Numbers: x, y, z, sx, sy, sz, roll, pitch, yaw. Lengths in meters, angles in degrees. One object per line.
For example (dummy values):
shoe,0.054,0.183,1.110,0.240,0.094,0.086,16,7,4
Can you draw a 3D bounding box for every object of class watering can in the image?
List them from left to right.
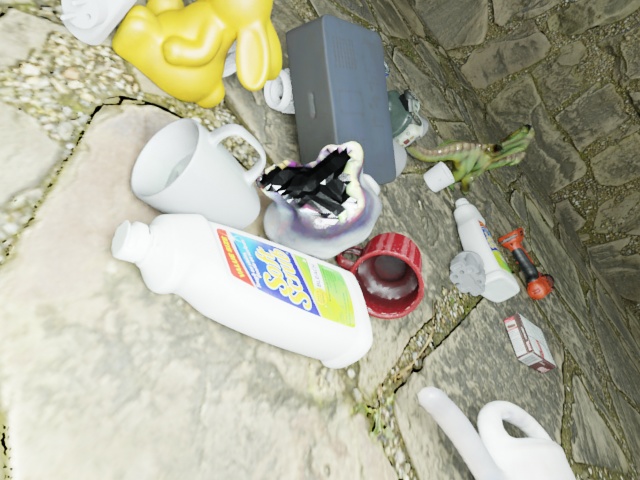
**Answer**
watering can,0.225,0.291,0.585,0.344,0.103,0.230,29,39,-40

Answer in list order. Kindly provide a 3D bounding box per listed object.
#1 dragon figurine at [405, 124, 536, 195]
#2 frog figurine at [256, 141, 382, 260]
dragon figurine,0.386,-0.219,1.231,0.410,0.240,0.124,6,61,-57
frog figurine,0.002,-0.029,0.585,0.124,0.138,0.157,46,-14,14
